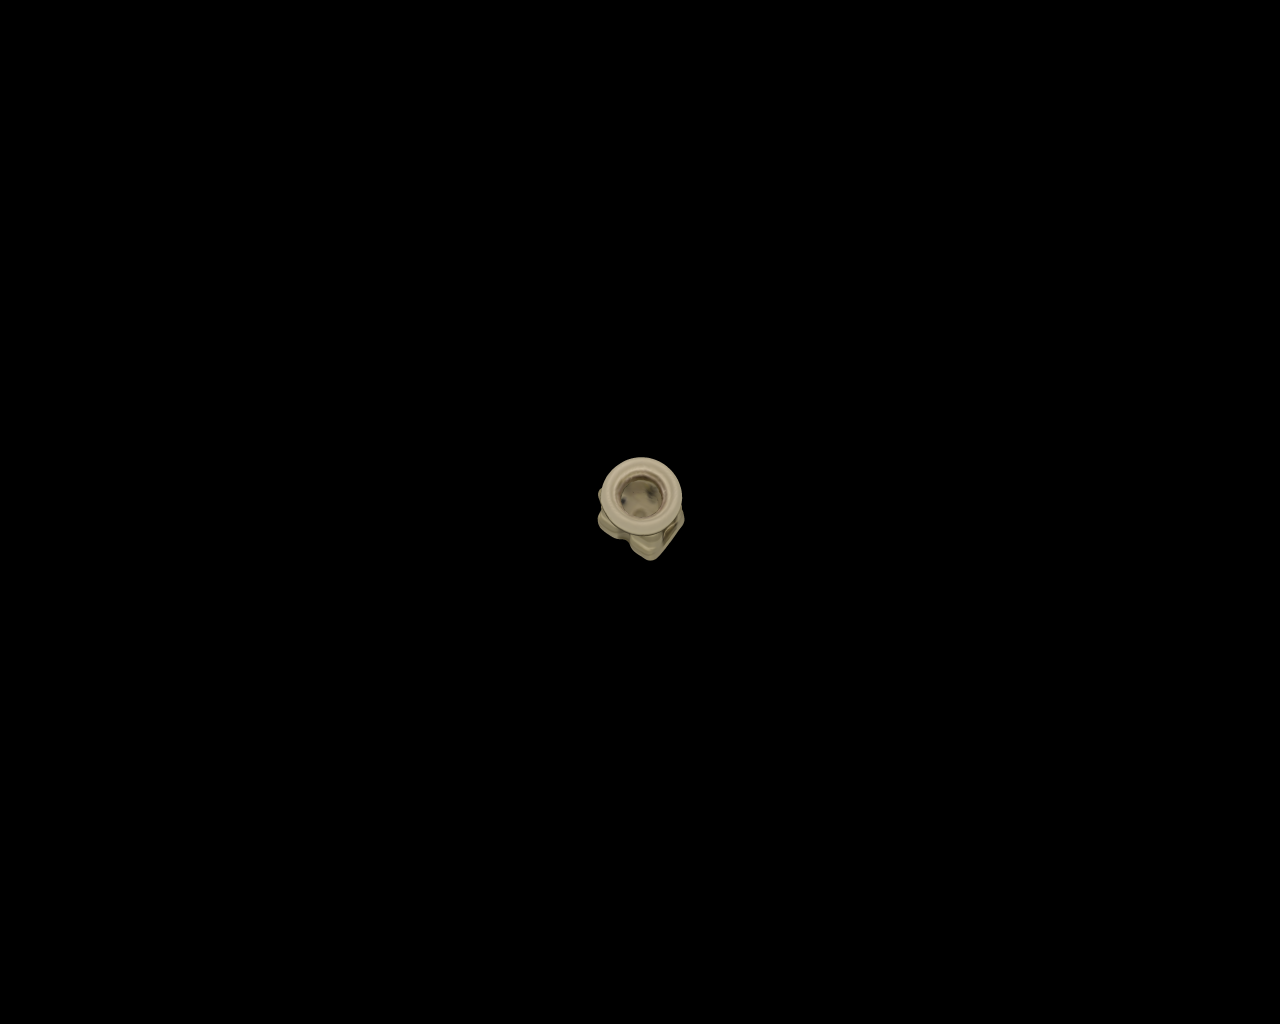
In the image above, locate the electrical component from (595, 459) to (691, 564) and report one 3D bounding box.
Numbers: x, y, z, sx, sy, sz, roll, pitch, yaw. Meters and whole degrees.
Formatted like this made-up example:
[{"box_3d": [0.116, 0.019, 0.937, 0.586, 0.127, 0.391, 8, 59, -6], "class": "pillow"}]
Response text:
[{"box_3d": [0.001, -0.003, 0.650, 0.066, 0.048, 0.055, 33, -16, 11], "class": "electrical component"}]
